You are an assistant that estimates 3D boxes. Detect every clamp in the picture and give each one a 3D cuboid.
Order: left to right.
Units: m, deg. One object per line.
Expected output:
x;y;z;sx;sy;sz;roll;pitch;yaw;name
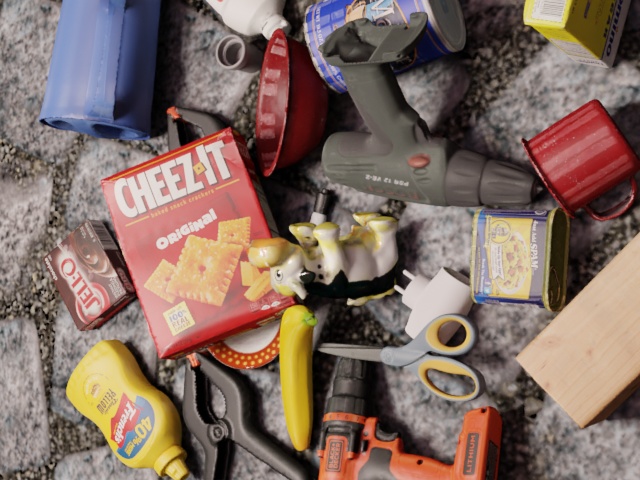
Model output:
-0.119;-0.097;1.252;0.120;0.039;0.171;-31;74;11;clamp
-0.112;0.229;1.228;0.165;0.036;0.210;-39;67;22;clamp

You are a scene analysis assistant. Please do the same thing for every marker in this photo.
-0.008;0.001;1.194;0.020;0.020;0.121;16;95;29;marker

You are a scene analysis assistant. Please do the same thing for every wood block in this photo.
0.293;0.069;0.984;0.206;0.090;0.090;-49;67;17;wood block

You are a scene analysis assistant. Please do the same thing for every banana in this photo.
-0.025;0.139;1.151;0.037;0.069;0.198;-1;127;-4;banana

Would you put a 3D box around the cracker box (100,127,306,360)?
-0.130;0.005;1.178;0.164;0.072;0.214;-22;80;6;cracker box

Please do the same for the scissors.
0.083;0.102;1.090;0.202;0.016;0.096;21;104;34;scissors

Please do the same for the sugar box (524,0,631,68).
0.243;-0.222;0.981;0.048;0.176;0.093;18;96;30;sugar box

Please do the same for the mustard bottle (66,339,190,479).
-0.220;0.215;1.276;0.192;0.058;0.096;44;108;23;mustard bottle

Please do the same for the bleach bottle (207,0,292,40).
-0.111;-0.333;1.249;0.103;0.068;0.251;-45;70;19;bleach bottle

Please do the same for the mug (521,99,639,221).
0.259;-0.071;1.021;0.082;0.093;0.117;-34;102;17;mug

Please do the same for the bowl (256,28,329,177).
-0.028;-0.148;1.167;0.055;0.162;0.162;3;88;-14;bowl

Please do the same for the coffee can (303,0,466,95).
0.068;-0.224;1.119;0.140;0.102;0.103;-17;79;27;coffee can

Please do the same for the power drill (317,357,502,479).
0.089;0.205;1.096;0.188;0.057;0.184;-2;69;26;power drill

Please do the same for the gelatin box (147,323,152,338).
-0.176;0.069;1.252;0.030;0.073;0.089;-19;79;27;gelatin box

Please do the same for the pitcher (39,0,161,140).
-0.253;-0.246;1.279;0.149;0.144;0.243;5;86;31;pitcher

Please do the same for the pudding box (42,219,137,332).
-0.285;0.044;1.333;0.090;0.039;0.113;-38;71;22;pudding box

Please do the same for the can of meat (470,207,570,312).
0.198;0.018;1.060;0.084;0.057;0.102;3;88;30;can of meat
